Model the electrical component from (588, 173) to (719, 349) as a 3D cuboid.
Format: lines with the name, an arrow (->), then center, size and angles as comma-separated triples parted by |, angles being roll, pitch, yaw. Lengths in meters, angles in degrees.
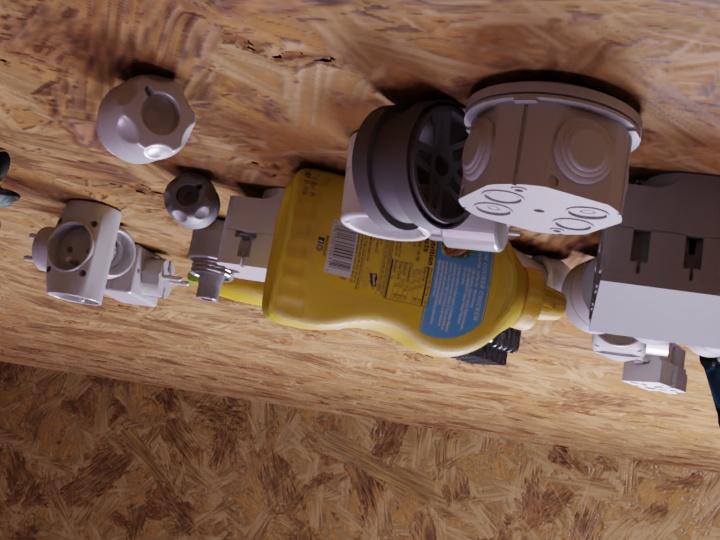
electrical component -> 0.182, -0.002, 0.614 | 0.089, 0.061, 0.150 | 8, 168, 11

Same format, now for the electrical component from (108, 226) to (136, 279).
electrical component -> -0.228, -0.018, 0.934 | 0.055, 0.048, 0.066 | 9, 171, 46

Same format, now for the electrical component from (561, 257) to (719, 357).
electrical component -> 0.213, 0.022, 0.723 | 0.138, 0.052, 0.074 | 12, 168, -10

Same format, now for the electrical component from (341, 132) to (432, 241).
electrical component -> 0.018, -0.045, 0.584 | 0.055, 0.047, 0.055 | 10, 168, 2

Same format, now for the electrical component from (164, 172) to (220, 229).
electrical component -> -0.112, -0.044, 0.733 | 0.035, 0.035, 0.061 | 10, 171, 3

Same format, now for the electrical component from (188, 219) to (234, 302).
electrical component -> -0.114, -0.007, 0.845 | 0.043, 0.062, 0.043 | 10, 168, 2

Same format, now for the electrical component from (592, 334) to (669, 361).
electrical component -> 0.229, 0.049, 0.865 | 0.079, 0.043, 0.077 | 6, 168, 16

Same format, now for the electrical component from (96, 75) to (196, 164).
electrical component -> -0.116, -0.076, 0.559 | 0.043, 0.043, 0.062 | 18, 168, -33

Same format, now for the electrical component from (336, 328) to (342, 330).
electrical component -> -0.019, 0.016, 0.897 | 0.074, 0.052, 0.138 | 18, 166, -33

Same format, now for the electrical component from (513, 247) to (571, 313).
electrical component -> 0.119, 0.009, 0.764 | 0.055, 0.045, 0.045 | 15, 167, -26

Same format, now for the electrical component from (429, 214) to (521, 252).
electrical component -> 0.054, -0.033, 0.628 | 0.078, 0.040, 0.040 | 6, 168, 20

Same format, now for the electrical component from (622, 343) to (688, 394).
electrical component -> 0.256, 0.073, 0.927 | 0.066, 0.055, 0.048 | 20, 165, -41

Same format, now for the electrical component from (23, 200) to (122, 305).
electrical component -> -0.239, -0.016, 0.873 | 0.079, 0.077, 0.044 | 6, 168, 21

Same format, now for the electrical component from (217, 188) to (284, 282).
electrical component -> -0.044, -0.021, 0.732 | 0.089, 0.055, 0.050 | 8, 168, 10

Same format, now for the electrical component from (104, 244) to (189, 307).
electrical component -> -0.201, 0.006, 1.021 | 0.077, 0.047, 0.065 | 7, 168, 14

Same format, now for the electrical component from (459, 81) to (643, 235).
electrical component -> 0.085, -0.050, 0.489 | 0.080, 0.051, 0.080 | 10, 168, 2
